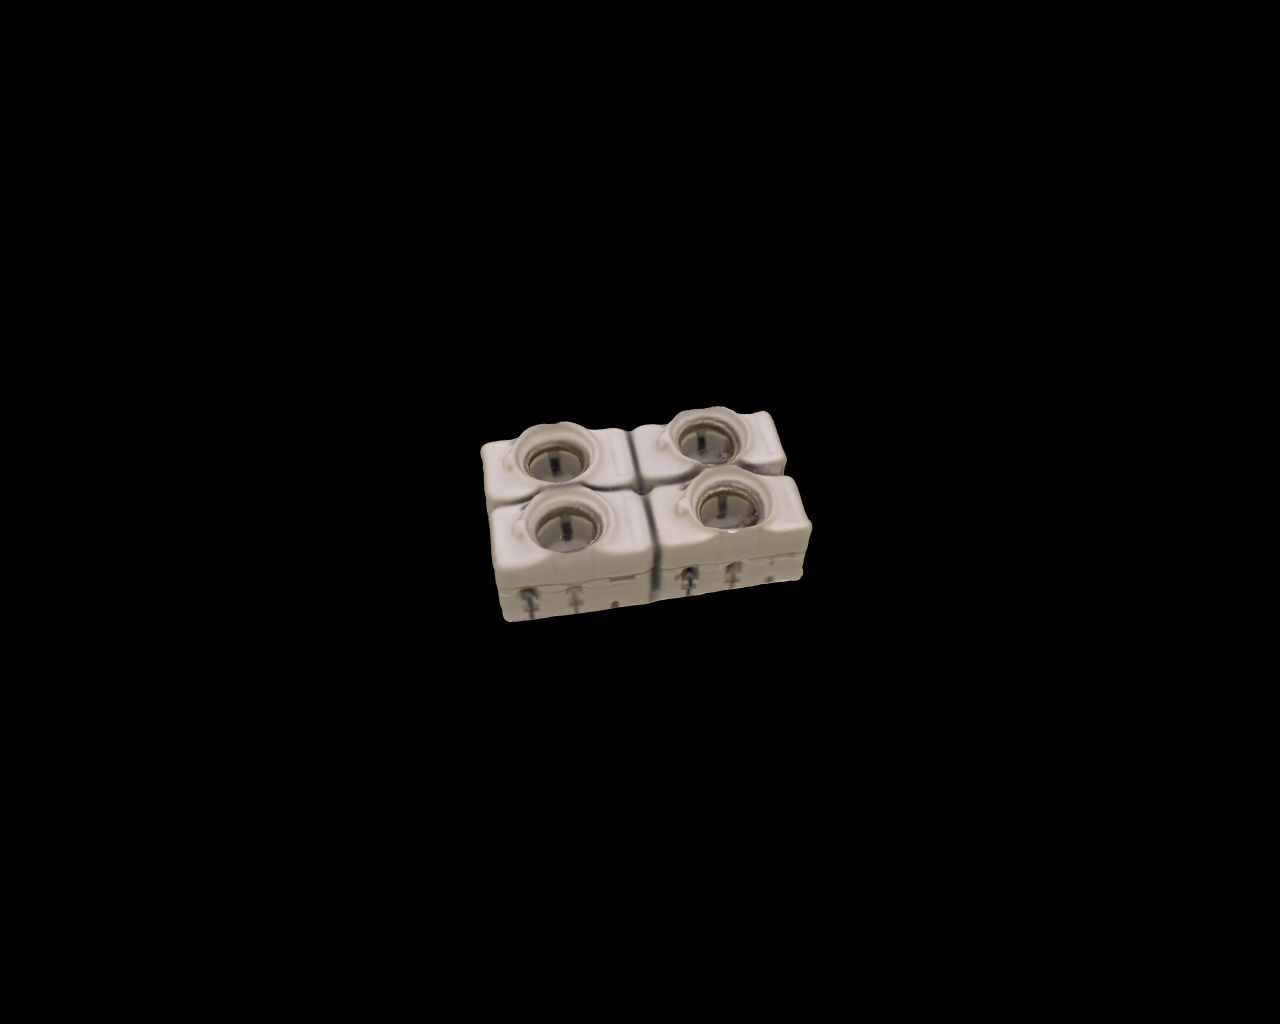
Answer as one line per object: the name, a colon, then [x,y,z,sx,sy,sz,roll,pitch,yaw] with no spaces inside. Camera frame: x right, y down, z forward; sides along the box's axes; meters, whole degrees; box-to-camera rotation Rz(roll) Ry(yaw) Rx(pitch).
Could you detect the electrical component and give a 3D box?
electrical component: [0.001,-0.003,0.650,0.186,0.105,0.060,-7,-40,-6]
